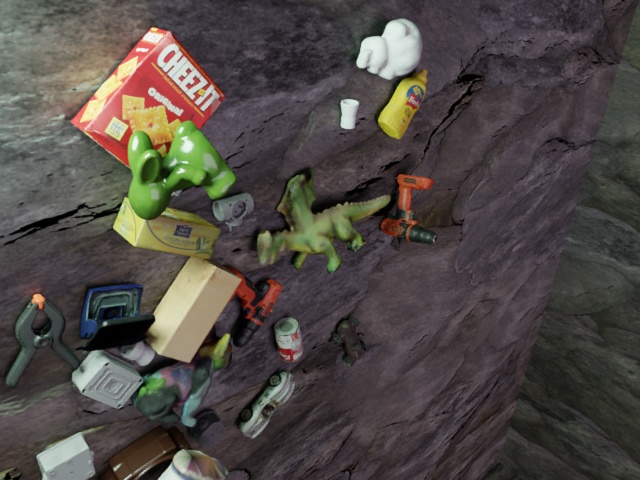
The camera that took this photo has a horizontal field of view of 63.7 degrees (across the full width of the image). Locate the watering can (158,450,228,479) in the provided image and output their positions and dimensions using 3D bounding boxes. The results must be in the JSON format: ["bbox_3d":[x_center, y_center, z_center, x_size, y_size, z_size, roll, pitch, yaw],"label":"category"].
[{"bbox_3d":[-0.336,0.567,1.111,0.343,0.105,0.225,37,82,-50],"label":"watering can"}]

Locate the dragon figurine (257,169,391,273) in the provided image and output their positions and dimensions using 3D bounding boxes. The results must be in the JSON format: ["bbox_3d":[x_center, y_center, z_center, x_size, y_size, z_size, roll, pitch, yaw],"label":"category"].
[{"bbox_3d":[0.004,-0.064,1.270,0.416,0.123,0.238,-44,128,-22],"label":"dragon figurine"}]

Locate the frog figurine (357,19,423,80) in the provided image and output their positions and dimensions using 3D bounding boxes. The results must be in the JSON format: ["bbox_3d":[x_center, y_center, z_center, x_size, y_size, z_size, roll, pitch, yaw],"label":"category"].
[{"bbox_3d":[0.166,-0.448,1.215,0.162,0.124,0.134,-31,151,-46],"label":"frog figurine"}]
